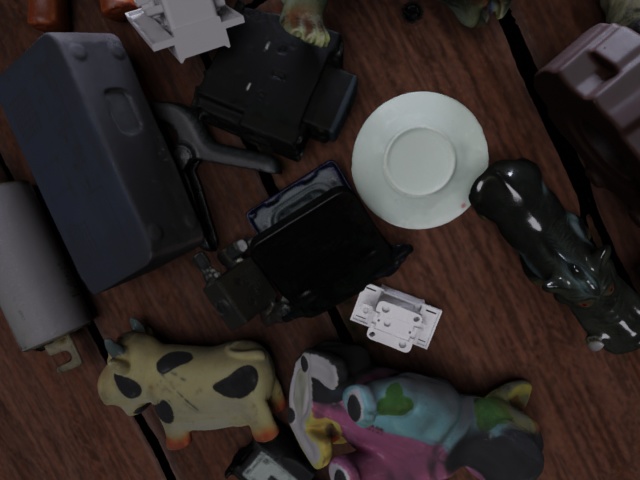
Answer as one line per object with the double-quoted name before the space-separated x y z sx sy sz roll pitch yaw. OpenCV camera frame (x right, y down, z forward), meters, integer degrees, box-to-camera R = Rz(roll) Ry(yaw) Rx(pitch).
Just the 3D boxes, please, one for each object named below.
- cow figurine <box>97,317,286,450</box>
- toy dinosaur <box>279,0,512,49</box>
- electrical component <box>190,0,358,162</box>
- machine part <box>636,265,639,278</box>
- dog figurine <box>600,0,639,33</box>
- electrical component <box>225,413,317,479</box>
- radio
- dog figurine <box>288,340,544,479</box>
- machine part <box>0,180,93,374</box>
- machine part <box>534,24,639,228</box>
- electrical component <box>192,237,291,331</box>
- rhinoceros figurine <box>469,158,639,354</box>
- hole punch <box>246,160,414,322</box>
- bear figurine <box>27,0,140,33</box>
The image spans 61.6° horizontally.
"cow figurine" -0.141 0.143 0.556 0.195 0.085 0.127 -8 103 13
"toy dinosaur" -0.027 -0.282 0.388 0.405 0.131 0.192 37 113 -1
"electrical component" -0.035 -0.141 0.494 0.134 0.058 0.115 21 86 7
"machine part" 0.359 0.014 0.387 0.201 0.201 0.087 -30 90 13
"dog figurine" 0.287 -0.236 0.426 0.172 0.121 0.190 -29 110 5
"electrical component" -0.032 0.250 0.570 0.119 0.048 0.074 34 103 3
"radio" -0.211 -0.073 0.518 0.131 0.073 0.229 -20 96 38
"dog figurine" 0.098 0.168 0.514 0.219 0.192 0.108 6 98 -26
"machine part" -0.312 0.027 0.572 0.079 0.079 0.243 -23 93 12
"machine part" 0.236 -0.082 0.413 0.056 0.179 0.179 -38 91 15
"electrical component" -0.072 0.044 0.539 0.045 0.078 0.102 -31 89 33
"rhinoceros figurine" 0.209 0.009 0.460 0.073 0.112 0.190 -38 82 11
"hole punch" -0.001 -0.002 0.515 0.142 0.092 0.115 -32 122 4
"bear figurine" -0.253 -0.266 0.457 0.120 0.196 0.131 -7 98 8
